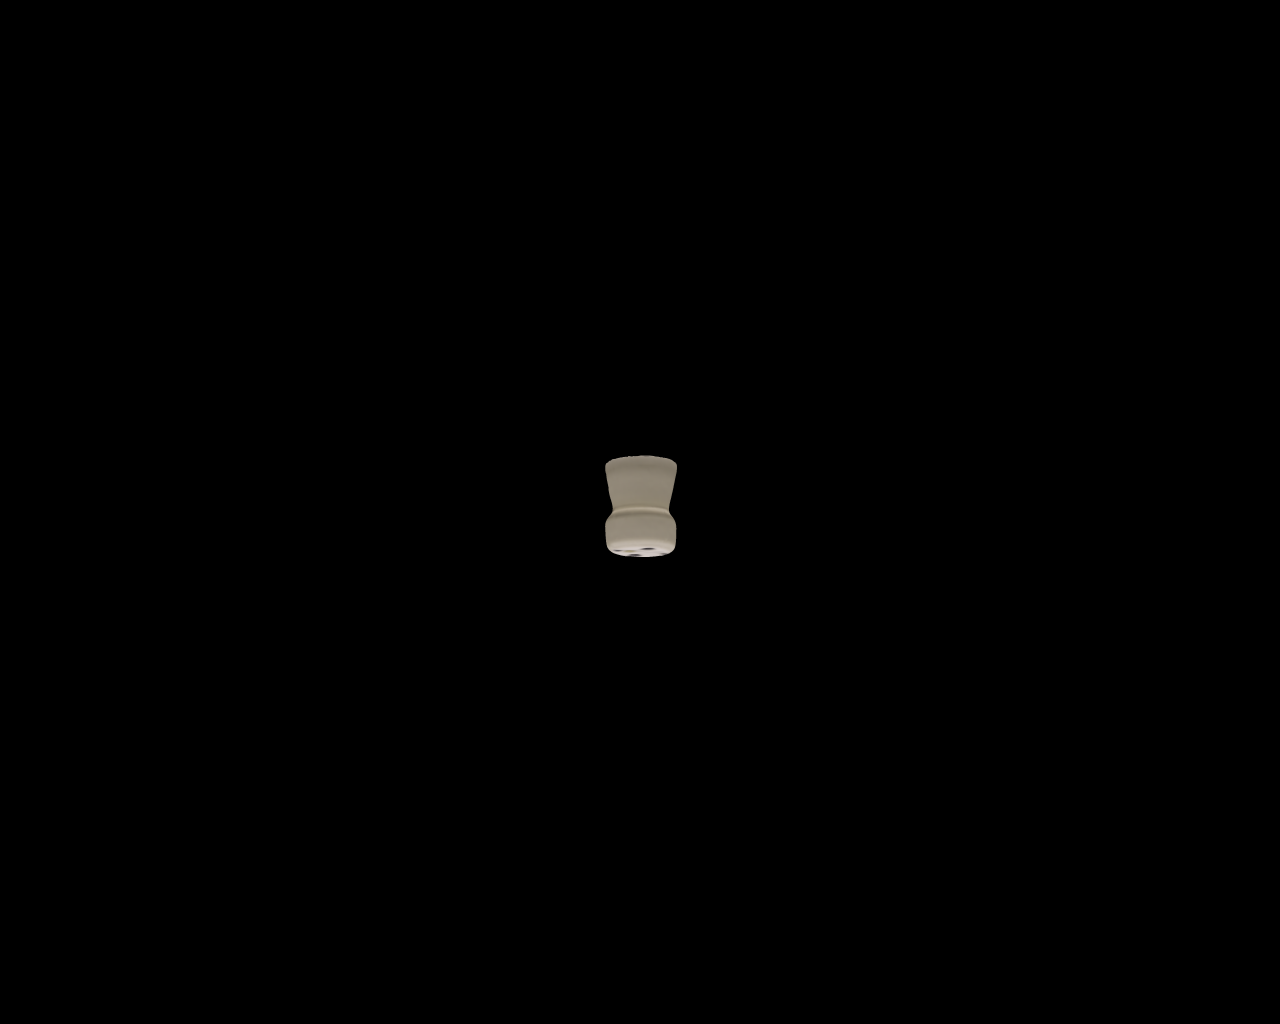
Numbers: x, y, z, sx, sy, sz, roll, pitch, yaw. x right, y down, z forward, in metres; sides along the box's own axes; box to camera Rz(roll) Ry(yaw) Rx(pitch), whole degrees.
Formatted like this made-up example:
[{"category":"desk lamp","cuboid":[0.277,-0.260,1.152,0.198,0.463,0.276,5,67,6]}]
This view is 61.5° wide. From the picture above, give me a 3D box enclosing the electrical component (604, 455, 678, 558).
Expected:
[{"category":"electrical component","cuboid":[0.001,-0.003,0.650,0.045,0.055,0.045,0,-12,0]}]
